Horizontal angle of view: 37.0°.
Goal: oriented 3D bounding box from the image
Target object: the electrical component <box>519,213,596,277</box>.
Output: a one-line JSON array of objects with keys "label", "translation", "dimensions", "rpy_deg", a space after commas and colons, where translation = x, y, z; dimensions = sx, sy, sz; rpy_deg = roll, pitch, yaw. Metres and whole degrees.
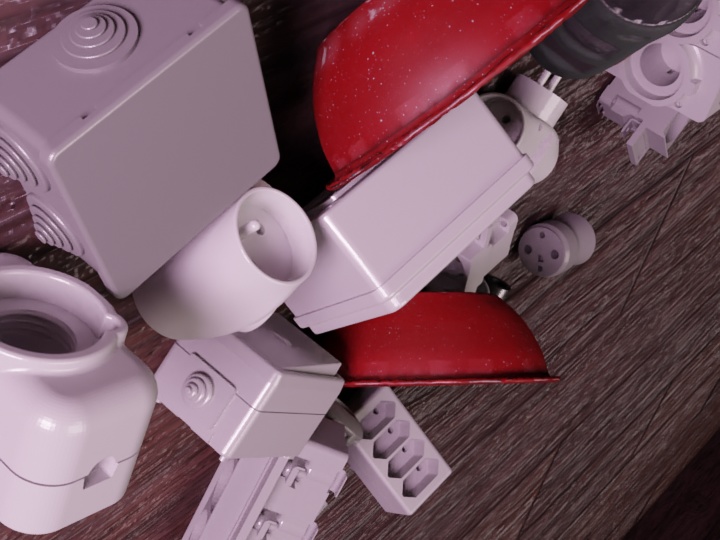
[{"label": "electrical component", "translation": [0.160, -0.020, 0.874], "dimensions": [0.055, 0.045, 0.045], "rpy_deg": [-20, 139, -51]}]

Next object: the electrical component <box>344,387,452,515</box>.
[{"label": "electrical component", "translation": [0.010, 0.129, 0.780], "dimensions": [0.047, 0.083, 0.076], "rpy_deg": [-41, -169, -25]}]

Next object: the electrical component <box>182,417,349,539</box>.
[{"label": "electrical component", "translation": [-0.058, 0.142, 0.659], "dimensions": [0.121, 0.063, 0.078], "rpy_deg": [-63, -166, 18]}]

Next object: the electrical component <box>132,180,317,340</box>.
[{"label": "electrical component", "translation": [-0.057, -0.016, 0.472], "dimensions": [0.044, 0.077, 0.079], "rpy_deg": [32, 50, -31]}]

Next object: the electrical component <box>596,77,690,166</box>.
[{"label": "electrical component", "translation": [0.220, -0.126, 0.818], "dimensions": [0.081, 0.064, 0.042], "rpy_deg": [-53, 155, -2]}]

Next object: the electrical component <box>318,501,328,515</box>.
[{"label": "electrical component", "translation": [-0.056, 0.171, 0.742], "dimensions": [0.081, 0.043, 0.043], "rpy_deg": [-47, 155, -14]}]

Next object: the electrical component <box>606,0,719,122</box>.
[{"label": "electrical component", "translation": [0.230, -0.187, 0.724], "dimensions": [0.062, 0.089, 0.150], "rpy_deg": [-33, 149, -38]}]

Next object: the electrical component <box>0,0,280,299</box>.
[{"label": "electrical component", "translation": [-0.082, -0.052, 0.393], "dimensions": [0.100, 0.048, 0.099], "rpy_deg": [-44, 154, -21]}]

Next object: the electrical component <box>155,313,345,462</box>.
[{"label": "electrical component", "translation": [-0.059, 0.057, 0.562], "dimensions": [0.061, 0.062, 0.096], "rpy_deg": [-57, 156, 6]}]

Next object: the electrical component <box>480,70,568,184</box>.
[{"label": "electrical component", "translation": [0.103, -0.096, 0.673], "dimensions": [0.079, 0.043, 0.077], "rpy_deg": [-57, 155, 9]}]

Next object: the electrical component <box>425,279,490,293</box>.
[{"label": "electrical component", "translation": [0.053, 0.048, 0.772], "dimensions": [0.079, 0.044, 0.077], "rpy_deg": [-35, 150, -35]}]

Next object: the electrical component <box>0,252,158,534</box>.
[{"label": "electrical component", "translation": [-0.121, 0.038, 0.385], "dimensions": [0.054, 0.095, 0.059], "rpy_deg": [-18, 138, -52]}]

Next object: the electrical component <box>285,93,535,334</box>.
[{"label": "electrical component", "translation": [0.014, -0.026, 0.533], "dimensions": [0.109, 0.056, 0.109], "rpy_deg": [-42, -171, -24]}]

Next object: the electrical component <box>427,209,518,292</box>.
[{"label": "electrical component", "translation": [0.071, -0.017, 0.724], "dimensions": [0.064, 0.042, 0.081], "rpy_deg": [-40, 153, -35]}]

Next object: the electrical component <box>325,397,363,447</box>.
[{"label": "electrical component", "translation": [-0.032, 0.111, 0.706], "dimensions": [0.062, 0.048, 0.048], "rpy_deg": [-46, 156, 0]}]
